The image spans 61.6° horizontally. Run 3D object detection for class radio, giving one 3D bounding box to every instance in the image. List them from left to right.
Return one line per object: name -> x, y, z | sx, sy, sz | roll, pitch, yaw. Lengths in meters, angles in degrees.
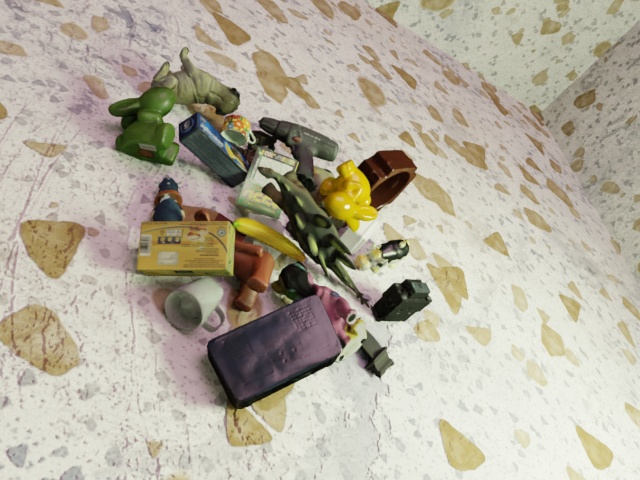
radio -> -0.081, 0.205, 0.994 | 0.230, 0.073, 0.131 | -23, 69, -18

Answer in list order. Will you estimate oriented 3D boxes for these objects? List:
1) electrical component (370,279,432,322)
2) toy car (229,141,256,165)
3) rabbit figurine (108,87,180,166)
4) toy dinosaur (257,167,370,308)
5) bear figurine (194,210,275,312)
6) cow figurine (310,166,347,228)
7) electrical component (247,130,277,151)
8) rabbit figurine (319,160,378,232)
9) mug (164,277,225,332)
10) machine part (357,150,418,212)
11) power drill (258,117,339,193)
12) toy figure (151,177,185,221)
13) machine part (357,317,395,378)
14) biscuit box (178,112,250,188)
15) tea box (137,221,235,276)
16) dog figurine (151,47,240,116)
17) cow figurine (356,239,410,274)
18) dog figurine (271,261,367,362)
electrical component -> 0.209, 0.150, 1.341 | 0.115, 0.134, 0.058 | 2, 51, -38
toy car -> -0.225, -0.227, 1.392 | 0.202, 0.053, 0.089 | 25, 43, -23
rabbit figurine -> -0.387, -0.268, 1.221 | 0.159, 0.121, 0.170 | 6, 69, 7
toy dinosaur -> -0.005, -0.004, 1.226 | 0.470, 0.105, 0.199 | 50, 4, -43
bear figurine -> -0.194, 0.037, 1.102 | 0.196, 0.120, 0.132 | 30, 42, -13
cow figurine -> 0.032, -0.115, 1.490 | 0.127, 0.085, 0.195 | -1, 53, -35
electrical component -> -0.168, -0.273, 1.499 | 0.078, 0.045, 0.102 | 26, 26, 28
rabbit figurine -> 0.062, -0.097, 1.359 | 0.162, 0.122, 0.173 | 53, 28, -9
mug -> -0.223, 0.120, 1.025 | 0.109, 0.080, 0.107 | 38, 27, 2
machine part -> 0.167, -0.168, 1.562 | 0.201, 0.201, 0.087 | -11, 59, -47
power drill -> -0.071, -0.226, 1.435 | 0.232, 0.086, 0.207 | 15, 48, -8
toy figure -> -0.325, -0.073, 1.143 | 0.064, 0.058, 0.155 | 24, 35, -33
machine part -> 0.111, 0.246, 1.237 | 0.084, 0.039, 0.139 | -27, 75, -46
biscuit box -> -0.248, -0.211, 1.279 | 0.202, 0.063, 0.059 | 43, 26, -46
tea box -> -0.251, 0.017, 1.021 | 0.170, 0.068, 0.098 | 2, 75, 0
dog figurine -> -0.322, -0.370, 1.384 | 0.190, 0.172, 0.121 | 43, -5, -1
cow figurine -> 0.175, 0.040, 1.450 | 0.167, 0.098, 0.068 | -12, 69, -48
dog figurine -> -0.010, 0.144, 1.172 | 0.219, 0.108, 0.191 | 43, -12, 36
